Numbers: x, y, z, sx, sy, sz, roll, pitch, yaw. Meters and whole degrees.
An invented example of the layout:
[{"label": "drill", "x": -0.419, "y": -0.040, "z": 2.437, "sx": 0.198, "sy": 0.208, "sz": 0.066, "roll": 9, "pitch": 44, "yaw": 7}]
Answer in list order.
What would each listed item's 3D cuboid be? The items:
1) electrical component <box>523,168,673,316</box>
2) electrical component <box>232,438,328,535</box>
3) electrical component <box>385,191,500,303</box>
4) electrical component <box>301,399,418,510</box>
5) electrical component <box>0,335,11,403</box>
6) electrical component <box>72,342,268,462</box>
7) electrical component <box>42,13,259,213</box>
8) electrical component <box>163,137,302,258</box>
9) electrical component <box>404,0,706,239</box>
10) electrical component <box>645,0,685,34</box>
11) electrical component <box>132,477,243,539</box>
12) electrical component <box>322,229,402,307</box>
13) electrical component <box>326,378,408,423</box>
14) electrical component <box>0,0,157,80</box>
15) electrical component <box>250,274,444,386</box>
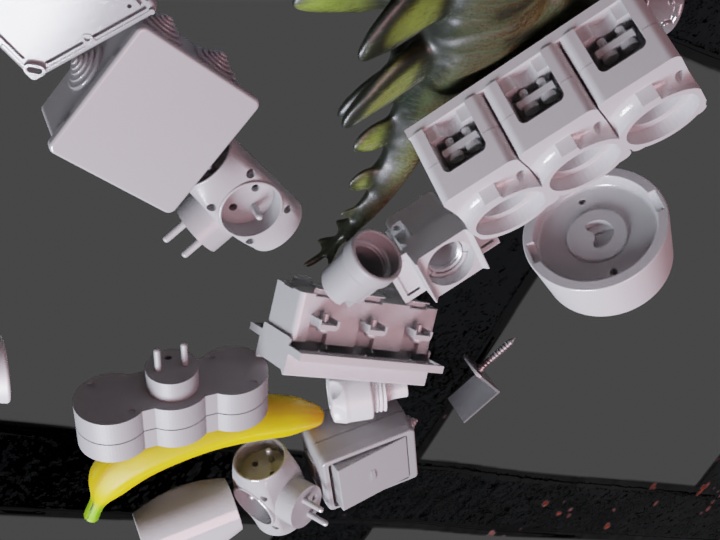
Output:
[{"label": "electrical component", "x": 0.183, "y": -0.016, "z": 0.812, "sx": 0.108, "sy": 0.108, "sz": 0.060, "roll": -36, "pitch": 140, "yaw": 1}, {"label": "electrical component", "x": -0.058, "y": 0.180, "z": 0.857, "sx": 0.044, "sy": 0.079, "sz": 0.077, "roll": -46, "pitch": 141, "yaw": -31}, {"label": "electrical component", "x": 0.053, "y": -0.019, "z": 0.765, "sx": 0.081, "sy": 0.063, "sz": 0.042, "roll": -33, "pitch": 131, "yaw": -3}, {"label": "electrical component", "x": 0.007, "y": 0.145, "z": 0.873, "sx": 0.096, "sy": 0.061, "sz": 0.061, "roll": -19, "pitch": 132, "yaw": -14}, {"label": "electrical component", "x": -0.253, "y": 0.066, "z": 0.681, "sx": 0.055, "sy": 0.045, "sz": 0.045, "roll": -7, "pitch": 128, "yaw": -23}, {"label": "electrical component", "x": -0.131, "y": 0.081, "z": 0.753, "sx": 0.138, "sy": 0.052, "sz": 0.073, "roll": -12, "pitch": 130, "yaw": -20}, {"label": "electrical component", "x": -0.123, "y": -0.094, "z": 0.620, "sx": 0.100, "sy": 0.048, "sz": 0.099, "roll": 29, "pitch": 108, "yaw": -41}, {"label": "electrical component", "x": -0.090, "y": -0.038, "z": 0.686, "sx": 0.079, "sy": 0.044, "sz": 0.077, "roll": -40, "pitch": 134, "yaw": 7}, {"label": "electrical component", "x": 0.117, "y": -0.084, "z": 0.626, "sx": 0.150, "sy": 0.061, "sz": 0.089, "roll": -32, "pitch": 157, "yaw": 18}, {"label": "electrical component", "x": 0.182, "y": -0.181, "z": 0.720, "sx": 0.062, "sy": 0.048, "sz": 0.048, "roll": -3, "pitch": 127, "yaw": -18}, {"label": "electrical component", "x": -0.135, "y": 0.212, "z": 0.863, "sx": 0.077, "sy": 0.043, "sz": 0.079, "roll": -19, "pitch": 133, "yaw": -14}, {"label": "electrical component", "x": 0.000, "y": 0.000, "z": 0.726, "sx": 0.040, "sy": 0.040, "sz": 0.046, "roll": 7, "pitch": 149, "yaw": -32}, {"label": "electrical component", "x": 0.006, "y": 0.095, "z": 0.840, "sx": 0.062, "sy": 0.043, "sz": 0.043, "roll": -8, "pitch": 130, "yaw": -6}, {"label": "electrical component", "x": -0.158, "y": -0.149, "z": 0.547, "sx": 0.096, "sy": 0.061, "sz": 0.061, "roll": -24, "pitch": 136, "yaw": 17}, {"label": "electrical component", "x": -0.007, "y": 0.044, "z": 0.782, "sx": 0.121, "sy": 0.079, "sz": 0.063, "roll": 8, "pitch": 99, "yaw": -33}]
